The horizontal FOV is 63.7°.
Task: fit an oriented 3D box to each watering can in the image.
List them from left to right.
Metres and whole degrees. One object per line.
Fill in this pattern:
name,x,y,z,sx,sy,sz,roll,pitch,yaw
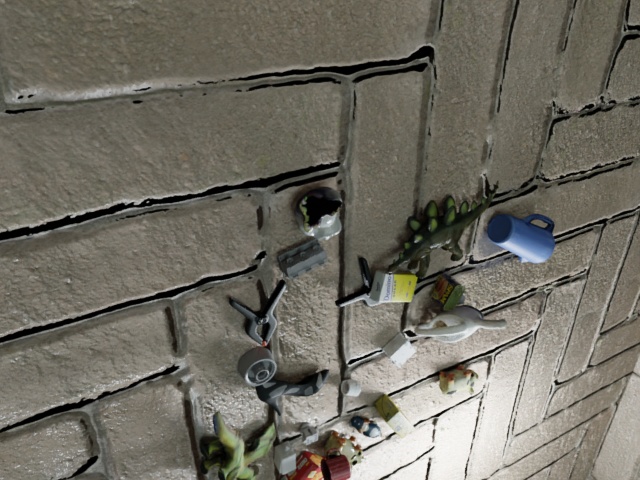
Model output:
watering can,0.493,0.285,1.751,0.225,0.345,0.104,-9,86,-52

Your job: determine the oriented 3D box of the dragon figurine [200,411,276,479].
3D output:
dragon figurine,-0.242,0.647,1.621,0.245,0.123,0.402,-19,129,-43

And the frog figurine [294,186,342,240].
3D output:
frog figurine,0.004,-0.069,1.362,0.138,0.123,0.158,-56,166,-2
